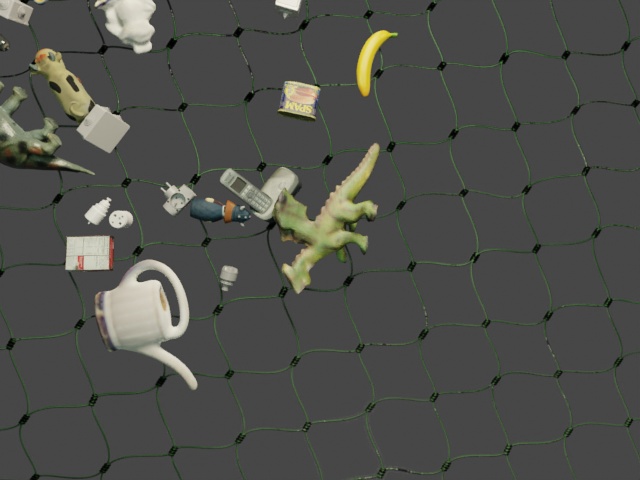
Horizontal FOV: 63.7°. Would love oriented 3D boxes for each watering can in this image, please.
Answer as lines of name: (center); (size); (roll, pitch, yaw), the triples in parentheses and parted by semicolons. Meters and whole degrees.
watering can: (-0.436, 0.228, 1.293); (0.224, 0.104, 0.347); (-12, 90, -3)

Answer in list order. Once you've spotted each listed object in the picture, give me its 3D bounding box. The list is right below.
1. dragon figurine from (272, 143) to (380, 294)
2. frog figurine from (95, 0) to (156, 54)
dragon figurine: (0.004, -0.065, 1.290); (0.242, 0.122, 0.410); (11, 90, -21)
frog figurine: (-0.476, -0.563, 1.314); (0.138, 0.124, 0.156); (-40, 130, -11)
